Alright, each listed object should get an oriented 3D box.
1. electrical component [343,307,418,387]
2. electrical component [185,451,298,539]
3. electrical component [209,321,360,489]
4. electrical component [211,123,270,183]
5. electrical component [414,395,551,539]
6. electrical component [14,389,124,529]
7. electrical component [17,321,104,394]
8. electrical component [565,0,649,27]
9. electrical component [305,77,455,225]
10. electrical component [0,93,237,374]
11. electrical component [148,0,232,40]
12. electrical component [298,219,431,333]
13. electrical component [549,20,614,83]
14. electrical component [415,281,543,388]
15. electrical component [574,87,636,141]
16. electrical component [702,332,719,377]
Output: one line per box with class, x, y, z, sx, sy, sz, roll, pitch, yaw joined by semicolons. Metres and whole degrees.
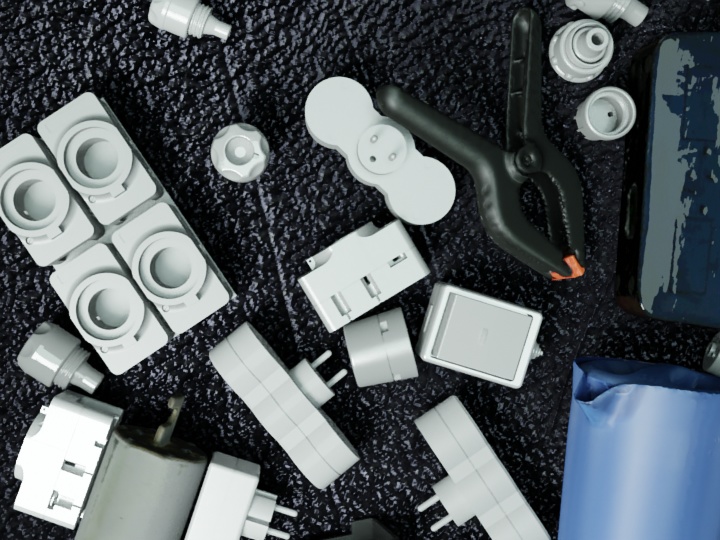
electrical component;0.016;0.061;0.832;0.047;0.055;0.055;-14;92;1
electrical component;-0.088;0.186;0.832;0.077;0.047;0.065;18;90;-4
electrical component;-0.045;0.093;0.829;0.074;0.052;0.138;-40;93;-1
electrical component;-0.090;-0.088;0.817;0.043;0.062;0.043;0;91;-3
electrical component;0.081;0.174;0.838;0.074;0.052;0.138;-34;94;-2
electrical component;-0.225;0.142;0.821;0.056;0.050;0.089;20;90;-2
electrical component;-0.227;0.071;0.823;0.062;0.043;0.043;34;90;-4
electrical component;0.195;-0.214;0.839;0.062;0.048;0.048;31;90;-11
electrical component;0.016;-0.090;0.817;0.138;0.074;0.052;44;89;-3
electrical component;-0.191;-0.027;0.814;0.105;0.060;0.186;-34;93;-2
electrical component;-0.129;-0.194;0.826;0.061;0.035;0.035;22;90;-6
electrical component;0.000;0.000;0.830;0.089;0.050;0.055;-31;93;-2
electrical component;0.175;-0.172;0.829;0.048;0.062;0.048;0;91;-3
electrical component;0.098;0.051;0.832;0.096;0.061;0.061;17;91;-4
electrical component;0.189;-0.120;0.839;0.040;0.046;0.040;0;92;-3
electrical component;0.307;0.076;0.855;0.065;0.044;0.044;24;90;1
